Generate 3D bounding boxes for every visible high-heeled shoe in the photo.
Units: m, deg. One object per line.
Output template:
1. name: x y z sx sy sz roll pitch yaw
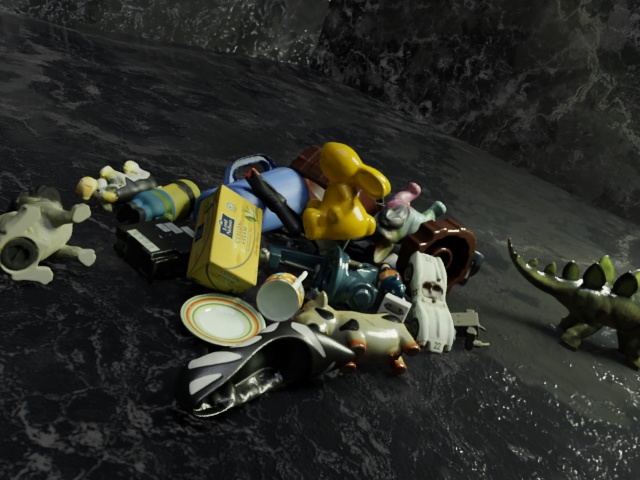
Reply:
1. high-heeled shoe: -0.060 0.174 0.700 0.249 0.086 0.145 0 17 -11

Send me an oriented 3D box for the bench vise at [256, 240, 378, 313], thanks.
1. bench vise: -0.001 0.052 0.979 0.240 0.128 0.224 17 21 -15

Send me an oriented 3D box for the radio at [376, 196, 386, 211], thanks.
1. radio: 0.059 -0.117 1.425 0.230 0.073 0.131 20 25 0

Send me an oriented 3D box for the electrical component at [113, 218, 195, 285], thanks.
1. electrical component: -0.267 0.015 0.925 0.115 0.058 0.134 36 29 29

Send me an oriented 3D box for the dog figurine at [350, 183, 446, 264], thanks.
1. dog figurine: 0.156 -0.021 1.171 0.219 0.191 0.108 -35 73 -30

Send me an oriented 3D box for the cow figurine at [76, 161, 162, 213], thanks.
1. cow figurine: -0.393 -0.096 1.059 0.098 0.068 0.167 31 27 10

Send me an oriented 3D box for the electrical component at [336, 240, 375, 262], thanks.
1. electrical component: 0.060 0.012 1.189 0.119 0.047 0.075 31 25 20

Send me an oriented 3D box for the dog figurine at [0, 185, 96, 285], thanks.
1. dog figurine: -0.461 -0.017 0.826 0.191 0.121 0.172 20 16 37

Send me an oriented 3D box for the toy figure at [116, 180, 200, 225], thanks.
1. toy figure: -0.299 -0.064 1.025 0.082 0.089 0.180 62 25 -1

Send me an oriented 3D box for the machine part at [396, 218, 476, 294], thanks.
1. machine part: 0.240 0.038 1.120 0.179 0.179 0.056 4 25 -31

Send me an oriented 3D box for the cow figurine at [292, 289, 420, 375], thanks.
1. cow figurine: 0.047 0.145 0.855 0.195 0.085 0.127 7 33 -21

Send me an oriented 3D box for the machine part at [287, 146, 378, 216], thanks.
1. machine part: 0.031 -0.110 1.239 0.201 0.201 0.087 32 71 32

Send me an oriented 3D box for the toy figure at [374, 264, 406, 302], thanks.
1. toy figure: 0.135 0.087 1.039 0.064 0.058 0.154 49 5 -3

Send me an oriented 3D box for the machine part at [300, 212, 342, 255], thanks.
1. machine part: -0.002 -0.003 1.137 0.084 0.039 0.139 -14 66 -38

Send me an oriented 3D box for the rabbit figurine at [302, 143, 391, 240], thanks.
1. rabbit figurine: 0.043 -0.090 0.973 0.163 0.173 0.122 0 10 16

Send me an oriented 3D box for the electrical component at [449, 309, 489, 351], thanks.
1. electrical component: 0.279 0.171 1.027 0.078 0.045 0.102 -7 20 9

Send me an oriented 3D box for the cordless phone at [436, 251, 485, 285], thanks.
1. cordless phone: 0.320 0.025 1.317 0.147 0.088 0.184 22 20 6

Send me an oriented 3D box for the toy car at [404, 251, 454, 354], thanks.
1. toy car: 0.202 0.114 0.995 0.073 0.056 0.202 15 53 -20

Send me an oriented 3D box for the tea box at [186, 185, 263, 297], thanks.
1. tea box: -0.158 0.003 0.914 0.098 0.068 0.170 32 41 -35

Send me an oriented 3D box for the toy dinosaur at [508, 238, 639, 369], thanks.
1. toy dinosaur: 0.591 0.135 1.145 0.471 0.198 0.105 20 21 -4
